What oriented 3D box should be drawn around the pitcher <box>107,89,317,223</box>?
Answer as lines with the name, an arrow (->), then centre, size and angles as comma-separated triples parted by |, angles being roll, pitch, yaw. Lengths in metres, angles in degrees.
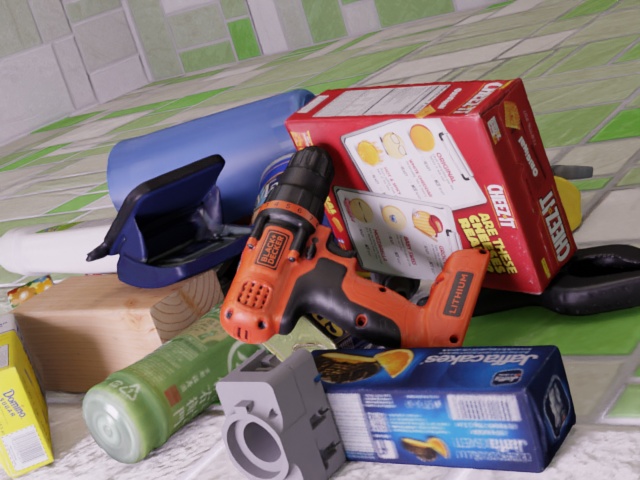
pitcher -> -0.103, -0.089, 1.193 | 0.243, 0.149, 0.144 | -16, -13, 22

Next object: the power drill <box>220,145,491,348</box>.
power drill -> 0.034, 0.019, 0.839 | 0.188, 0.057, 0.184 | 17, 60, 9

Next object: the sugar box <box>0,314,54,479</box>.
sugar box -> -0.274, 0.132, 0.949 | 0.048, 0.093, 0.176 | -19, 16, -10

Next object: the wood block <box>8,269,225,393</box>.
wood block -> -0.187, 0.087, 1.013 | 0.207, 0.091, 0.090 | -5, 20, 39

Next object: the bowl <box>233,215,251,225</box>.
bowl -> -0.147, -0.006, 1.344 | 0.162, 0.055, 0.162 | -16, 16, 5

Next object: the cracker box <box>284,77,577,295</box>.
cracker box -> 0.090, -0.047, 0.893 | 0.214, 0.164, 0.072 | 5, 38, 46

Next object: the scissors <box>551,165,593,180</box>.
scissors -> 0.232, -0.072, 1.133 | 0.096, 0.016, 0.202 | 0, 3, -2

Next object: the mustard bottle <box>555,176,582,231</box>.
mustard bottle -> 0.159, -0.029, 1.078 | 0.192, 0.058, 0.096 | -3, -2, 43

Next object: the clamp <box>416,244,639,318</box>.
clamp -> 0.204, 0.027, 0.896 | 0.210, 0.036, 0.164 | -4, 22, 42

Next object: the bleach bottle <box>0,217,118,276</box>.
bleach bottle -> -0.239, 0.006, 1.127 | 0.251, 0.068, 0.102 | -3, 8, 24

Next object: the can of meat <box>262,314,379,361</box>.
can of meat -> 0.000, 0.064, 0.889 | 0.102, 0.057, 0.083 | 40, 42, 20

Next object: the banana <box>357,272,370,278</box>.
banana -> 0.086, 0.016, 1.058 | 0.198, 0.037, 0.069 | -6, 20, 36

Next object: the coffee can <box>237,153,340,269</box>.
coffee can -> -0.020, -0.005, 1.049 | 0.103, 0.102, 0.140 | -12, 37, 18

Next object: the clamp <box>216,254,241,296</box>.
clamp -> -0.107, 0.054, 1.132 | 0.171, 0.039, 0.120 | -26, 17, -26
